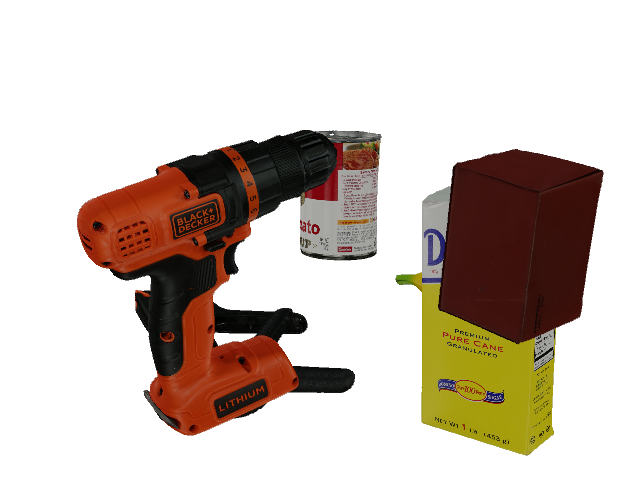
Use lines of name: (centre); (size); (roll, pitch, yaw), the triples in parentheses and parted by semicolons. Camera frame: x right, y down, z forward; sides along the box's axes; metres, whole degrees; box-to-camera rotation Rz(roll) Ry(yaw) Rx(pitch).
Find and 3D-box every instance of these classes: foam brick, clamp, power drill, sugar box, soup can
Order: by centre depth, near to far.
foam brick: (0.095, 0.001, 0.511); (0.052, 0.078, 0.051); (-16, 29, -41)
power drill: (-0.063, 0.027, 0.727); (0.184, 0.188, 0.057); (-21, 31, -24)
sugar box: (0.119, 0.055, 0.759); (0.093, 0.176, 0.048); (11, 23, 37)
soup can: (0.017, -0.039, 0.904); (0.068, 0.102, 0.068); (1, 11, 0)
clamp: (-0.065, 0.120, 1.033); (0.171, 0.039, 0.120); (-10, 35, -27)
clamp: (-0.142, 0.103, 1.254); (0.210, 0.036, 0.164); (14, 25, 23)

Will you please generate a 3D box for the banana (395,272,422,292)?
banana: (0.126, 0.084, 1.084); (0.070, 0.037, 0.198); (-29, 28, 11)
